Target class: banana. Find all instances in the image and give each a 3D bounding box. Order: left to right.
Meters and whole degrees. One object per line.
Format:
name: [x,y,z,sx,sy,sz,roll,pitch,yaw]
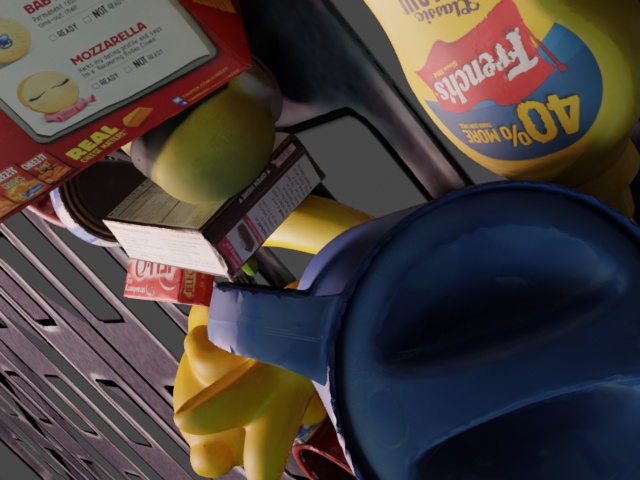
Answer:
banana: [-0.021,-0.007,0.677,0.069,0.037,0.198,28,164,-26]

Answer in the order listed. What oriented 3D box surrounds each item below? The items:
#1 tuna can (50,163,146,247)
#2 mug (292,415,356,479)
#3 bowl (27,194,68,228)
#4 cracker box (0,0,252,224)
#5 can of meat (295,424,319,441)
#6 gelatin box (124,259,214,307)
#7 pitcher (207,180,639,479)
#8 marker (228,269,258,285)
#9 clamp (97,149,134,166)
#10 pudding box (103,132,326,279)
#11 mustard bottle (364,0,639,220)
tuna can: [-0.141,-0.038,0.733,0.086,0.086,0.034,47,157,-12]
mug: [0.038,0.156,0.799,0.093,0.081,0.117,38,156,7]
bowl: [-0.220,-0.085,0.806,0.162,0.055,0.162,33,154,18]
cracker box: [-0.156,-0.111,0.449,0.213,0.164,0.072,39,-151,-48]
can of meat: [-0.049,0.118,0.895,0.102,0.057,0.084,7,141,52]
gelatin box: [-0.108,0.009,0.778,0.030,0.073,0.089,10,175,-35]
pitcher: [0.043,0.042,0.477,0.149,0.145,0.243,54,174,-5]
marker: [-0.058,0.034,0.810,0.020,0.020,0.121,21,149,37]
clamp: [-0.192,-0.071,0.648,0.209,0.036,0.165,8,175,-40]
pudding box: [-0.065,-0.025,0.640,0.114,0.090,0.039,6,138,51]
mustard bottle: [0.069,-0.078,0.395,0.096,0.058,0.191,-7,128,46]
